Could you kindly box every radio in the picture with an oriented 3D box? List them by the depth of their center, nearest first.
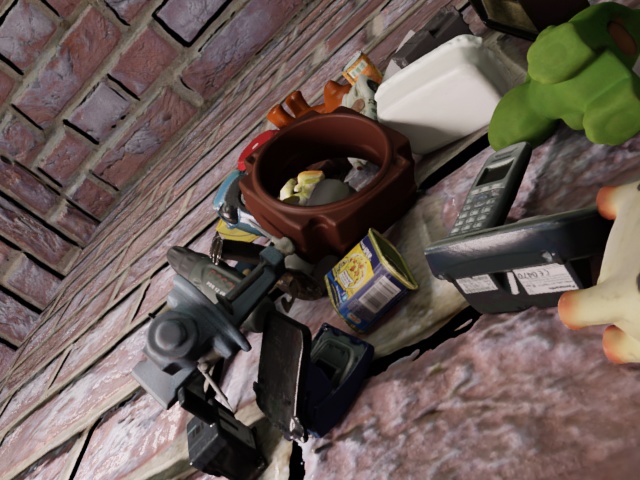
[{"bbox_3d":[0.274,-0.367,0.773,0.073,0.131,0.230,-41,25,13],"label":"radio"}]

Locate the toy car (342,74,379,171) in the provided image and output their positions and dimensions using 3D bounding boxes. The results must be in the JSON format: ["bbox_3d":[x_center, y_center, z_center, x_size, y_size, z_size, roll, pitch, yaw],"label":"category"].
[{"bbox_3d":[0.074,-0.201,0.908,0.073,0.056,0.202,-48,31,41],"label":"toy car"}]

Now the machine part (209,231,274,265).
[{"bbox_3d":[-0.099,0.025,0.824,0.084,0.139,0.039,-108,35,-60],"label":"machine part"}]

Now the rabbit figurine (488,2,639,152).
[{"bbox_3d":[0.240,-0.159,0.551,0.159,0.121,0.170,-59,11,-31],"label":"rabbit figurine"}]

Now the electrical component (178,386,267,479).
[{"bbox_3d":[-0.118,0.214,0.587,0.048,0.119,0.075,-48,26,1],"label":"electrical component"}]

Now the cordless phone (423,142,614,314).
[{"bbox_3d":[0.189,-0.032,0.484,0.147,0.088,0.184,-18,34,50],"label":"cordless phone"}]

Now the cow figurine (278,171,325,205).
[{"bbox_3d":[-0.030,-0.050,0.862,0.068,0.098,0.167,3,27,24],"label":"cow figurine"}]

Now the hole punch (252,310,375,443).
[{"bbox_3d":[-0.011,0.142,0.576,0.142,0.092,0.115,12,92,60],"label":"hole punch"}]

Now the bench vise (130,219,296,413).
[{"bbox_3d":[-0.118,0.093,0.647,0.240,0.129,0.223,-46,-21,-18],"label":"bench vise"}]

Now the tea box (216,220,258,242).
[{"bbox_3d":[-0.138,-0.076,1.112,0.098,0.068,0.170,-29,29,36],"label":"tea box"}]

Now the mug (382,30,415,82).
[{"bbox_3d":[0.160,-0.290,0.928,0.107,0.081,0.110,-52,26,24],"label":"mug"}]

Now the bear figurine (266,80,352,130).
[{"bbox_3d":[0.005,-0.273,1.096,0.196,0.132,0.120,-31,14,47],"label":"bear figurine"}]

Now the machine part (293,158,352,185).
[{"bbox_3d":[0.002,-0.151,1.005,0.179,0.056,0.179,-37,28,23],"label":"machine part"}]

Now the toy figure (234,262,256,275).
[{"bbox_3d":[-0.136,0.085,0.883,0.058,0.064,0.154,29,81,27],"label":"toy figure"}]

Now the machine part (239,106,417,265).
[{"bbox_3d":[0.011,-0.081,0.717,0.201,0.087,0.201,-41,52,-16],"label":"machine part"}]

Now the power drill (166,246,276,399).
[{"bbox_3d":[-0.188,0.125,0.811,0.232,0.085,0.207,17,68,30],"label":"power drill"}]

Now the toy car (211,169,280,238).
[{"bbox_3d":[-0.104,-0.053,0.969,0.102,0.162,0.109,84,-151,-66],"label":"toy car"}]

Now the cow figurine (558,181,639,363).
[{"bbox_3d":[0.251,-0.014,0.346,0.195,0.085,0.127,-56,19,-23],"label":"cow figurine"}]

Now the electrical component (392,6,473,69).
[{"bbox_3d":[0.175,-0.254,0.793,0.134,0.114,0.058,-46,20,6],"label":"electrical component"}]

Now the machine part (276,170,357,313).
[{"bbox_3d":[-0.002,-0.002,0.764,0.079,0.079,0.243,-20,38,47],"label":"machine part"}]
